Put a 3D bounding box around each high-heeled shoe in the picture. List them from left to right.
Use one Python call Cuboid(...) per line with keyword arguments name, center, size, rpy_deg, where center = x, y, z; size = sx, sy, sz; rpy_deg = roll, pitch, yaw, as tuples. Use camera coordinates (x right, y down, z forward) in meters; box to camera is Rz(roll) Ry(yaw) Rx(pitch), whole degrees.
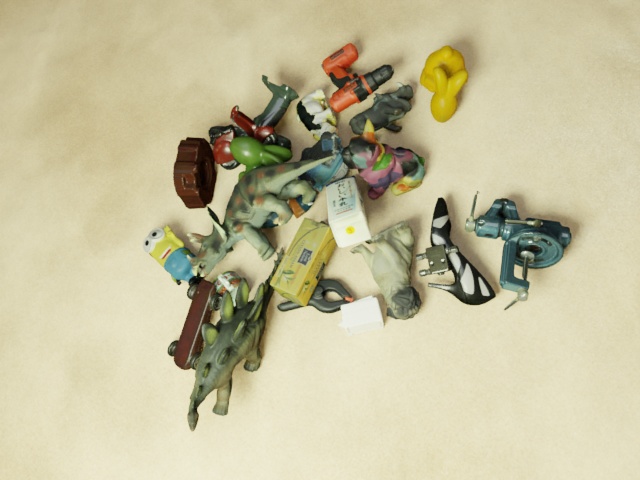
Cuboid(name="high-heeled shoe", center=(0.315, 0.020, 1.183), size=(0.145, 0.086, 0.248), rpy_deg=(5, 71, 11))

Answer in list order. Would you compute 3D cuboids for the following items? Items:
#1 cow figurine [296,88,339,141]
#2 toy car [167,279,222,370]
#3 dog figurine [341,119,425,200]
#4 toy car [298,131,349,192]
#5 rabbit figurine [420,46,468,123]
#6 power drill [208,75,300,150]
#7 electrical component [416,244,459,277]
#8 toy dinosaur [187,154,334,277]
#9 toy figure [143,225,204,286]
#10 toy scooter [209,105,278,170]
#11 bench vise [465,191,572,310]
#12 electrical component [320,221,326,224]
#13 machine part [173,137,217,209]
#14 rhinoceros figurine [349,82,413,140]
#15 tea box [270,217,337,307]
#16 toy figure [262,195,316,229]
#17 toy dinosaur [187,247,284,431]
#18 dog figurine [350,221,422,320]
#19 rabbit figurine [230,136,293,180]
Cuboid(name="cow figurine", center=(-0.008, -0.309, 1.403), size=(0.098, 0.068, 0.167), rpy_deg=(-22, 59, 5))
Cuboid(name="toy car", center=(-0.272, 0.189, 1.193), size=(0.089, 0.053, 0.202), rpy_deg=(16, 87, 35))
Cuboid(name="dog figurine", center=(0.149, -0.189, 1.235), size=(0.192, 0.219, 0.108), rpy_deg=(-12, 66, 5))
Cuboid(name="toy car", center=(0.018, -0.186, 1.316), size=(0.103, 0.161, 0.109), rpy_deg=(20, 52, -29))
Cuboid(name="rabbit figurine", center=(0.321, -0.386, 1.353), size=(0.122, 0.162, 0.173), rpy_deg=(7, 83, 0))
Cuboid(name="power drill", center=(-0.162, -0.323, 1.412), size=(0.232, 0.086, 0.207), rpy_deg=(25, 82, 16))
Cuboid(name="electrical component", center=(0.251, 0.043, 1.139), size=(0.094, 0.021, 0.063), rpy_deg=(-16, 80, 25))
Cuboid(name="toy dinosaur", center=(-0.146, -0.082, 1.212), size=(0.192, 0.131, 0.404), rpy_deg=(39, 108, 5))
Cuboid(name="toy figure", center=(-0.350, 0.044, 1.288), size=(0.180, 0.089, 0.082), rpy_deg=(38, 63, 15))
Cuboid(name="toy scooter", center=(-0.205, -0.257, 1.326), size=(0.184, 0.135, 0.075), rpy_deg=(-21, 36, 23))
Cuboid(name="bench vise", center=(0.412, 0.020, 1.136), size=(0.224, 0.128, 0.240), rpy_deg=(16, 55, 5))
Cuboid(name="electrical component", center=(-0.003, -0.005, 1.268), size=(0.078, 0.045, 0.102), rpy_deg=(-37, 64, -7))
Cuboid(name="machine part", center=(-0.305, -0.165, 1.332), size=(0.056, 0.179, 0.179), rpy_deg=(1, 65, 7))
Cuboid(name="rhinoceros figurine", center=(0.165, -0.328, 1.386), size=(0.190, 0.073, 0.112), rpy_deg=(-36, 53, -6))
Cuboid(name="tea box", center=(-0.033, 0.049, 1.173), size=(0.068, 0.098, 0.169), rpy_deg=(20, 75, 20))
Cuboid(name="toy figure", center=(-0.082, -0.074, 1.311), size=(0.154, 0.057, 0.064), rpy_deg=(-20, 72, -5))
Cuboid(name="toy dinosaur", center=(-0.166, 0.191, 1.119), size=(0.105, 0.198, 0.471), rpy_deg=(17, 35, 6))
Cuboid(name="dog figurine", center=(0.180, 0.066, 1.191), size=(0.172, 0.121, 0.190), rpy_deg=(-30, 91, -31))
Cuboid(name="rabbit figurine", center=(-0.148, -0.170, 1.279), size=(0.159, 0.170, 0.121), rpy_deg=(-7, 41, 19))
